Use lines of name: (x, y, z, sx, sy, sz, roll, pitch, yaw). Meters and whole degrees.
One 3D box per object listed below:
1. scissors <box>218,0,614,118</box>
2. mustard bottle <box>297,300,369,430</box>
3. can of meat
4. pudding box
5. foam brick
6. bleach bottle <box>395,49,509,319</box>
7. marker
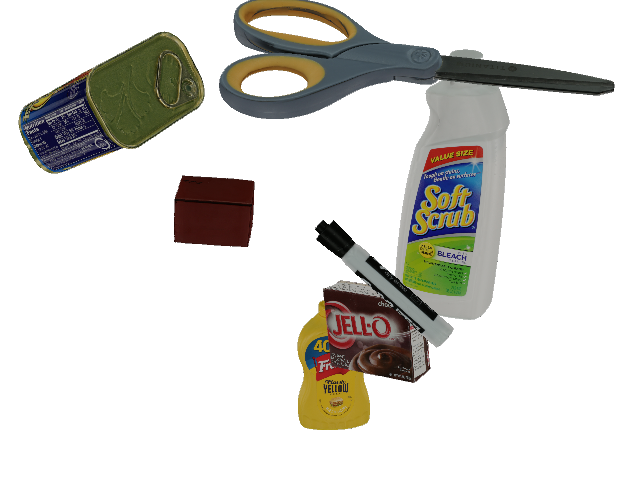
scissors: (0.036, -0.079, 0.539, 0.202, 0.096, 0.016, 21, -36, 21)
mustard bottle: (0.018, 0.154, 1.414, 0.096, 0.192, 0.058, -2, 17, -5)
can of meat: (-0.143, -0.092, 0.726, 0.084, 0.057, 0.101, -15, 19, 39)
pudding box: (0.059, 0.094, 1.128, 0.114, 0.090, 0.039, 6, 21, 36)
foam brick: (-0.107, -0.030, 1.083, 0.078, 0.051, 0.053, 4, 30, 0)
bleach bottle: (0.120, -0.053, 0.990, 0.103, 0.251, 0.068, 12, 30, 22)
marker: (0.044, 0.029, 0.757, 0.121, 0.020, 0.020, 42, 1, 1)
